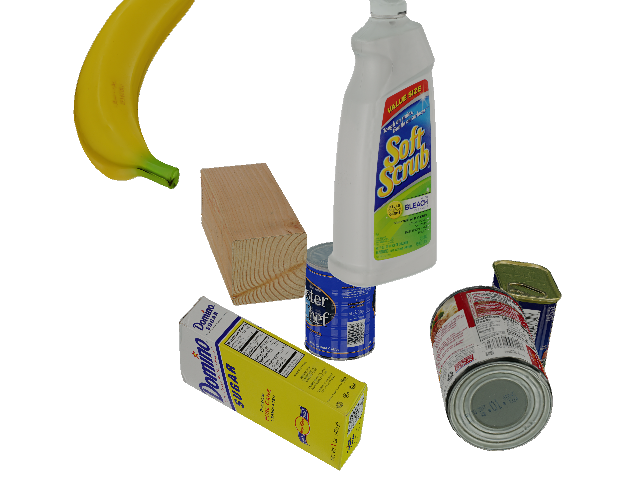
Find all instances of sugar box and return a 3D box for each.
[{"bbox_3d":[-0.045,0.128,0.958,0.176,0.093,0.048,24,50,17],"label":"sugar box"}]

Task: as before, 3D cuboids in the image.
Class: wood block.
[{"bbox_3d":[-0.087,-0.013,1.330,0.090,0.090,0.206,-6,29,-15],"label":"wood block"}]

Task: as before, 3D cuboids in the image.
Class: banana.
[{"bbox_3d":[-0.113,-0.103,0.655,0.069,0.198,0.037,3,-38,-4],"label":"banana"}]

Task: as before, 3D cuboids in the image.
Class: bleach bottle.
[{"bbox_3d":[0.054,-0.091,0.943,0.102,0.251,0.068,-15,24,-30],"label":"bleach bottle"}]

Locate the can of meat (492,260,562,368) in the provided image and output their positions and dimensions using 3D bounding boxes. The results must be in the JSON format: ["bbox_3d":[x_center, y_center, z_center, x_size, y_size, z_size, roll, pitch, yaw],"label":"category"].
[{"bbox_3d":[0.193,0.076,1.037,0.057,0.084,0.102,7,18,0],"label":"can of meat"}]

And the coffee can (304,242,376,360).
[{"bbox_3d":[0.028,0.085,1.512,0.103,0.140,0.103,0,21,0],"label":"coffee can"}]

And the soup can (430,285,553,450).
[{"bbox_3d":[0.110,0.081,0.699,0.068,0.068,0.102,0,23,0],"label":"soup can"}]
